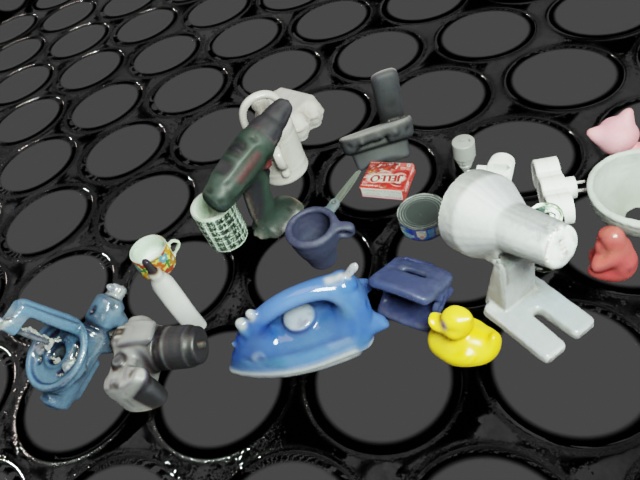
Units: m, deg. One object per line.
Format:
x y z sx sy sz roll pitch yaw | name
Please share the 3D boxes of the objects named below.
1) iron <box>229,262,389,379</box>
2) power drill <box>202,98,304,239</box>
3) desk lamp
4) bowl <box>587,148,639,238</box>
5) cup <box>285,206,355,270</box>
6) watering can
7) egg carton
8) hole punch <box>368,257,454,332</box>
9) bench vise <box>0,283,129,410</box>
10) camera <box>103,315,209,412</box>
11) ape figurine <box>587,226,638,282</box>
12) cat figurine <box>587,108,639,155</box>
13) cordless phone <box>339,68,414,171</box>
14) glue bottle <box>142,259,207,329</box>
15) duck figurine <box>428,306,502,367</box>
-0.037 0.119 0.852 0.258 0.142 0.118 -22 46 0 | iron
-0.104 -0.112 1.035 0.075 0.209 0.230 23 60 34 | power drill
0.269 0.025 0.779 0.118 0.214 0.202 -36 48 -13 | desk lamp
0.493 -0.059 0.871 0.167 0.075 0.167 -10 47 11 | bowl
0.009 0.003 0.971 0.117 0.095 0.091 -4 49 16 | cup
-0.101 -0.214 1.135 0.101 0.194 0.172 -37 48 -14 | watering can
-0.068 -0.279 1.268 0.149 0.069 0.107 22 60 33 | egg carton
0.138 0.068 0.871 0.108 0.091 0.101 17 57 31 | hole punch
-0.409 0.138 0.910 0.121 0.220 0.207 2 51 21 | bench vise
-0.255 0.181 0.901 0.136 0.101 0.143 -8 48 12 | camera
0.417 0.014 0.821 0.078 0.092 0.076 -38 48 -15 | ape figurine
0.502 -0.156 0.925 0.127 0.118 0.067 20 59 32 | cat figurine
0.099 -0.237 1.092 0.147 0.185 0.094 -20 46 1 | cordless phone
-0.245 0.086 0.932 0.037 0.173 0.077 -38 48 -15 | glue bottle
0.199 0.127 0.801 0.104 0.086 0.077 7 53 25 | duck figurine
